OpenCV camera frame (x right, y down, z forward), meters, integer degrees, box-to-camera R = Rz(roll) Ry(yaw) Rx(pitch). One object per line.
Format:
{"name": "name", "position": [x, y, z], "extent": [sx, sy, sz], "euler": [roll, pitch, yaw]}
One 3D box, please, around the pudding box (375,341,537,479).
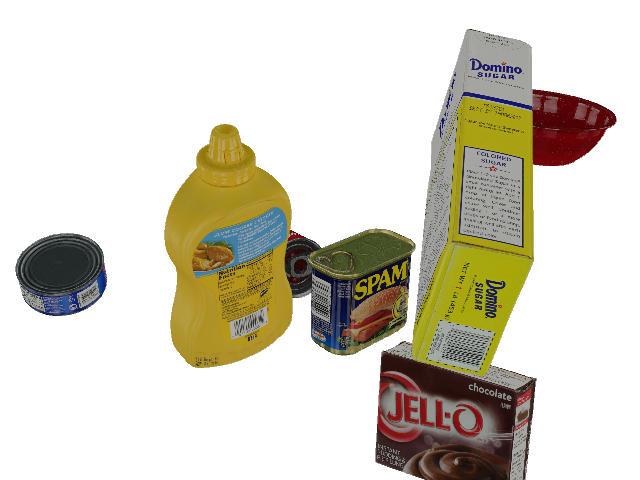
{"name": "pudding box", "position": [0.096, 0.131, 0.775], "extent": [0.114, 0.090, 0.039], "euler": [12, 19, 31]}

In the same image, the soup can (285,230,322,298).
{"name": "soup can", "position": [-0.047, 0.019, 1.204], "extent": [0.068, 0.068, 0.102], "euler": [0, 13, -29]}

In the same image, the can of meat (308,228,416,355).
{"name": "can of meat", "position": [0.037, 0.047, 0.970], "extent": [0.101, 0.084, 0.058], "euler": [-21, 34, -39]}

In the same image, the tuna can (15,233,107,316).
{"name": "tuna can", "position": [-0.255, 0.034, 1.056], "extent": [0.086, 0.034, 0.086], "euler": [0, 43, 0]}

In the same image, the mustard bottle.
{"name": "mustard bottle", "position": [-0.066, 0.001, 0.779], "extent": [0.096, 0.192, 0.058], "euler": [-21, 44, -26]}

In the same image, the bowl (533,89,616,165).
{"name": "bowl", "position": [0.245, -0.124, 1.197], "extent": [0.162, 0.055, 0.162], "euler": [4, 23, -2]}

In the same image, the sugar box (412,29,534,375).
{"name": "sugar box", "position": [0.084, -0.025, 0.575], "extent": [0.048, 0.176, 0.093], "euler": [14, -44, 1]}
